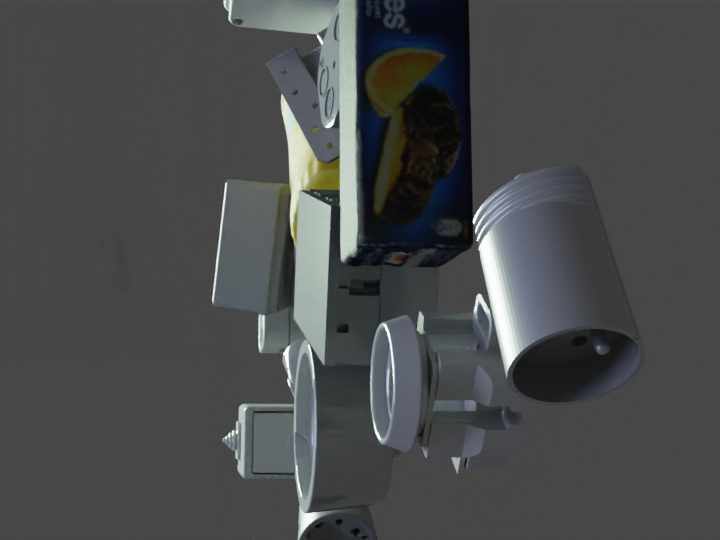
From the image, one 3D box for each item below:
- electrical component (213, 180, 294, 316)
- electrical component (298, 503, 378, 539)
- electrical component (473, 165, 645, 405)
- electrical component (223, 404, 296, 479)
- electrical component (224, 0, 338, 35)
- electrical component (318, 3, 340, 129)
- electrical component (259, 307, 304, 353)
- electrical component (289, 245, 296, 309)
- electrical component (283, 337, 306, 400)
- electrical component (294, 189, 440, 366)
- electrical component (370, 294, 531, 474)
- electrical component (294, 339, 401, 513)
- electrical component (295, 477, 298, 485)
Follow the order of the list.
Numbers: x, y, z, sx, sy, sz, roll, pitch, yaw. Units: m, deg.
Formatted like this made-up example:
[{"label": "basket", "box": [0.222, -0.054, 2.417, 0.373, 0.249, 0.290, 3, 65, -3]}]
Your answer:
[{"label": "electrical component", "box": [-0.082, -0.022, 0.928, 0.109, 0.056, 0.108, -24, -59, -81]}, {"label": "electrical component", "box": [-0.017, 0.180, 0.756, 0.047, 0.055, 0.055, -103, 17, -67]}, {"label": "electrical component", "box": [0.063, -0.001, 0.358, 0.043, 0.043, 0.081, 103, 165, -49]}, {"label": "electrical component", "box": [-0.069, 0.147, 0.927, 0.061, 0.096, 0.061, 154, 117, -78]}, {"label": "electrical component", "box": [-0.031, -0.201, 0.716, 0.078, 0.113, 0.057, 115, 157, -67]}, {"label": "electrical component", "box": [0.008, -0.118, 0.635, 0.080, 0.051, 0.080, -176, 90, -73]}, {"label": "electrical component", "box": [-0.064, 0.030, 1.017, 0.053, 0.059, 0.095, 123, 148, -71]}, {"label": "electrical component", "box": [-0.034, -0.014, 0.905, 0.079, 0.043, 0.077, -89, 6, -56]}, {"label": "electrical component", "box": [-0.021, 0.099, 0.794, 0.079, 0.044, 0.077, 70, 175, -53]}, {"label": "electrical component", "box": [0.000, 0.000, 0.658, 0.150, 0.062, 0.089, -143, 55, -78]}, {"label": "electrical component", "box": [0.037, 0.049, 0.459, 0.058, 0.057, 0.078, -108, 22, -62]}, {"label": "electrical component", "box": [-0.006, 0.098, 0.680, 0.108, 0.060, 0.108, -179, 90, -80]}, {"label": "electrical component", "box": [-0.021, 0.160, 0.808, 0.055, 0.048, 0.066, -128, 40, -62]}]
